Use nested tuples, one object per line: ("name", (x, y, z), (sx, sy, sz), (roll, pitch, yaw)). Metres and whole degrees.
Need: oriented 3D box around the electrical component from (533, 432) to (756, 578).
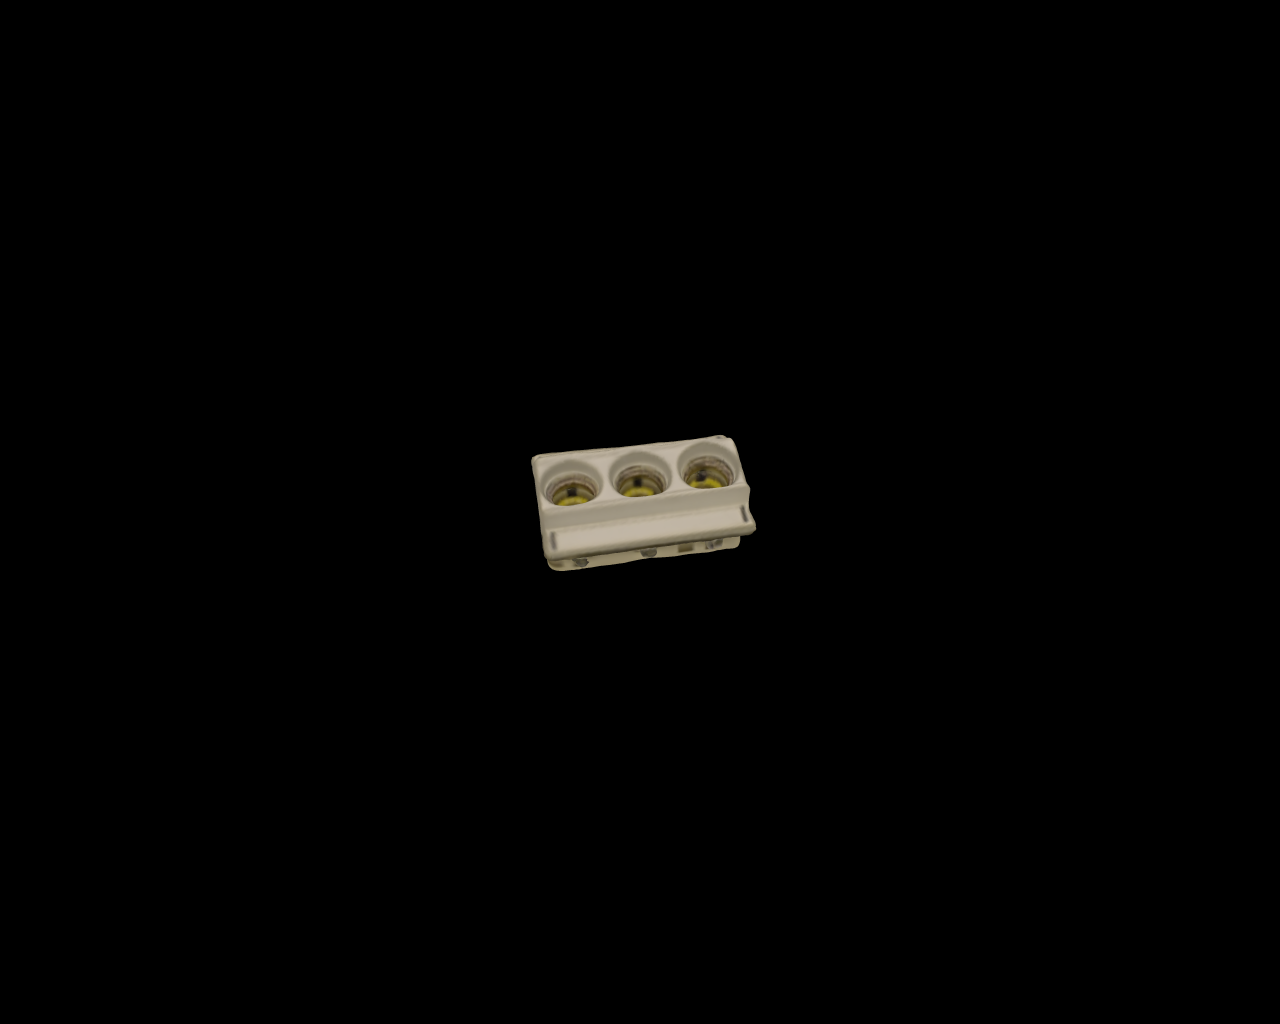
("electrical component", (0.001, -0.003, 0.650), (0.121, 0.079, 0.063), (-7, -40, -6))
